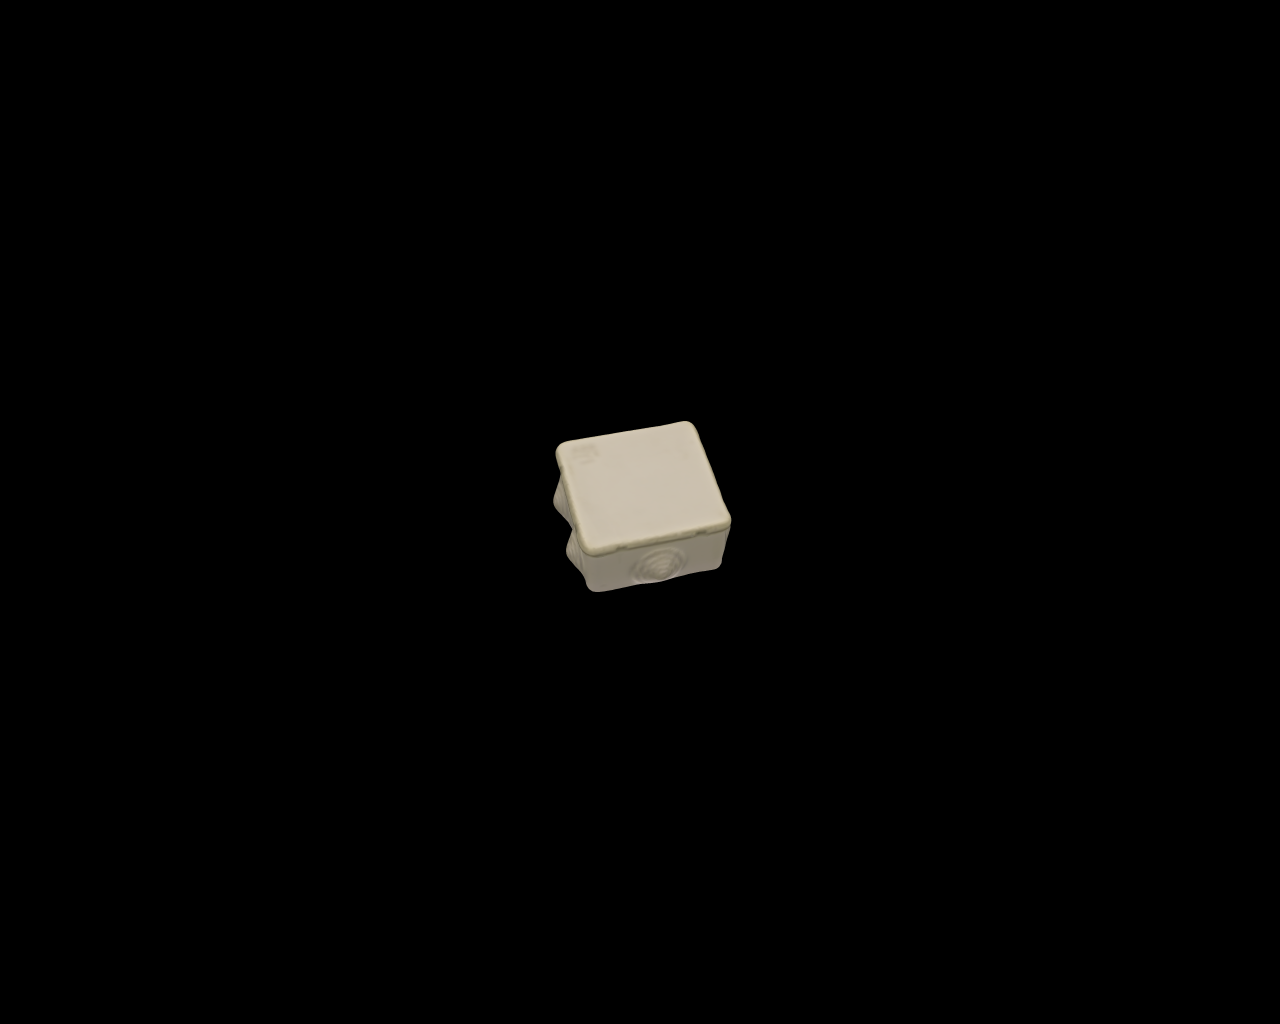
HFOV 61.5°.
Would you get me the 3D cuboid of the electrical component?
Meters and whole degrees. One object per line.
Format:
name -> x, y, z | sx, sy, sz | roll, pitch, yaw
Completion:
electrical component -> 0.001, -0.003, 0.650 | 0.100, 0.100, 0.048 | -11, -39, -9
